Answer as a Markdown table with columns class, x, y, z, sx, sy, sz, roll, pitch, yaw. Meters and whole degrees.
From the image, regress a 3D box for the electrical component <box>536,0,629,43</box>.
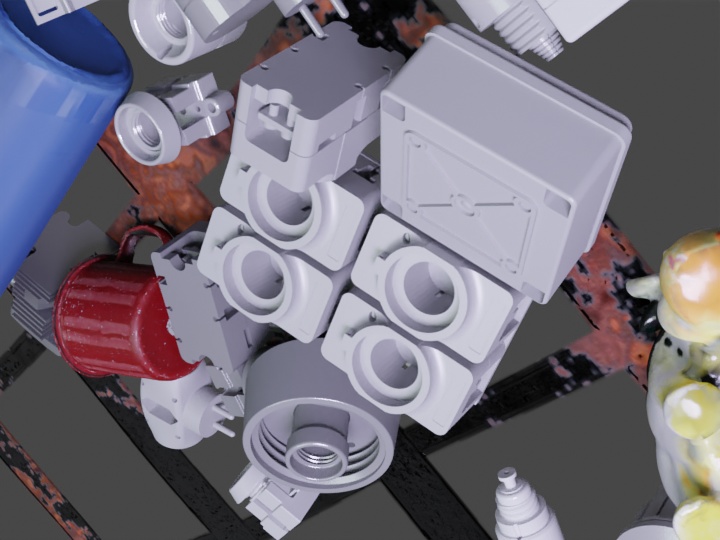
| class | x | y | z | sx | sy | sz | roll | pitch | yaw |
| --- | --- | --- | --- | --- | --- | --- | --- | --- | --- |
| electrical component | 0.105 | -0.155 | 0.458 | 0.075 | 0.047 | 0.083 | 53 | 137 | -3 |

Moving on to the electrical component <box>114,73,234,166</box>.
| class | x | y | z | sx | sy | sz | roll | pitch | yaw |
| --- | --- | --- | --- | --- | --- | --- | --- | --- | --- |
| electrical component | -0.121 | -0.096 | 0.680 | 0.066 | 0.055 | 0.048 | 3 | 121 | 38 |

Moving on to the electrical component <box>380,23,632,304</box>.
| class | x | y | z | sx | sy | sz | roll | pitch | yaw |
| --- | --- | --- | --- | --- | --- | --- | --- | --- | --- |
| electrical component | 0.067 | -0.050 | 0.532 | 0.109 | 0.056 | 0.108 | 33 | 158 | 17 |

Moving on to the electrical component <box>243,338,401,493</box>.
| class | x | y | z | sx | sy | sz | roll | pitch | yaw |
| --- | --- | --- | --- | --- | --- | --- | --- | --- | --- |
| electrical component | -0.026 | 0.103 | 0.709 | 0.108 | 0.060 | 0.108 | 3 | 133 | 3 |

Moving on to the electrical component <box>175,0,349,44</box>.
| class | x | y | z | sx | sy | sz | roll | pitch | yaw |
| --- | --- | --- | --- | --- | --- | --- | --- | --- | --- |
| electrical component | -0.034 | -0.156 | 0.556 | 0.138 | 0.052 | 0.073 | -30 | 98 | 37 |

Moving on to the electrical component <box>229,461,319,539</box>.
| class | x | y | z | sx | sy | sz | roll | pitch | yaw |
| --- | --- | --- | --- | --- | --- | --- | --- | --- | --- |
| electrical component | -0.068 | 0.173 | 0.840 | 0.055 | 0.048 | 0.066 | 40 | 138 | -2 |

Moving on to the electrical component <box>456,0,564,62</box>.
| class | x | y | z | sx | sy | sz | roll | pitch | yaw |
| --- | --- | --- | --- | --- | --- | --- | --- | --- | --- |
| electrical component | 0.068 | -0.133 | 0.506 | 0.081 | 0.043 | 0.043 | 52 | 138 | -4 |

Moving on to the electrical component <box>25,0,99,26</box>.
| class | x | y | z | sx | sy | sz | roll | pitch | yaw |
| --- | --- | --- | --- | --- | --- | --- | --- | --- | --- |
| electrical component | -0.183 | -0.216 | 0.633 | 0.063 | 0.079 | 0.121 | 26 | 141 | 65 |

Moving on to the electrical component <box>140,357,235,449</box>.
| class | x | y | z | sx | sy | sz | roll | pitch | yaw |
| --- | --- | --- | --- | --- | --- | --- | --- | --- | --- |
| electrical component | -0.130 | 0.106 | 0.843 | 0.079 | 0.043 | 0.077 | 24 | 132 | 25 |

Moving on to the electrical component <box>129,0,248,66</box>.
| class | x | y | z | sx | sy | sz | roll | pitch | yaw |
| --- | --- | --- | --- | --- | --- | --- | --- | --- | --- |
| electrical component | -0.102 | -0.151 | 0.630 | 0.055 | 0.047 | 0.055 | 21 | 131 | 27 |

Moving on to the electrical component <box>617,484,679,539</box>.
| class | x | y | z | sx | sy | sz | roll | pitch | yaw |
| --- | --- | --- | --- | --- | --- | --- | --- | --- | --- |
| electrical component | 0.190 | 0.165 | 0.616 | 0.080 | 0.051 | 0.080 | 21 | 131 | 27 |

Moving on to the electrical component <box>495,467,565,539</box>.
| class | x | y | z | sx | sy | sz | roll | pitch | yaw |
| --- | --- | --- | --- | --- | --- | --- | --- | --- | --- |
| electrical component | 0.106 | 0.162 | 0.691 | 0.040 | 0.040 | 0.078 | -4 | 116 | 41 |

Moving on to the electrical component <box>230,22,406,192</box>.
| class | x | y | z | sx | sy | sz | roll | pitch | yaw |
| --- | --- | --- | --- | --- | --- | --- | --- | --- | --- |
| electrical component | -0.023 | -0.086 | 0.581 | 0.050 | 0.089 | 0.055 | 32 | 135 | 17 |

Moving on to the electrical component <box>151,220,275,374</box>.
| class | x | y | z | sx | sy | sz | roll | pitch | yaw |
| --- | --- | --- | --- | --- | --- | --- | --- | --- | --- |
| electrical component | -0.097 | 0.016 | 0.742 | 0.050 | 0.056 | 0.089 | 10 | 125 | 34 |

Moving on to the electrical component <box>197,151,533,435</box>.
| class | x | y | z | sx | sy | sz | roll | pitch | yaw |
| --- | --- | --- | --- | --- | --- | --- | --- | --- | --- |
| electrical component | 0.000 | 0.000 | 0.630 | 0.186 | 0.060 | 0.105 | 33 | 122 | 17 |

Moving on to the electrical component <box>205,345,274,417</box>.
| class | x | y | z | sx | sy | sz | roll | pitch | yaw |
| --- | --- | --- | --- | --- | --- | --- | --- | --- | --- |
| electrical component | -0.074 | 0.079 | 0.777 | 0.055 | 0.048 | 0.066 | -3 | 117 | 49 |
